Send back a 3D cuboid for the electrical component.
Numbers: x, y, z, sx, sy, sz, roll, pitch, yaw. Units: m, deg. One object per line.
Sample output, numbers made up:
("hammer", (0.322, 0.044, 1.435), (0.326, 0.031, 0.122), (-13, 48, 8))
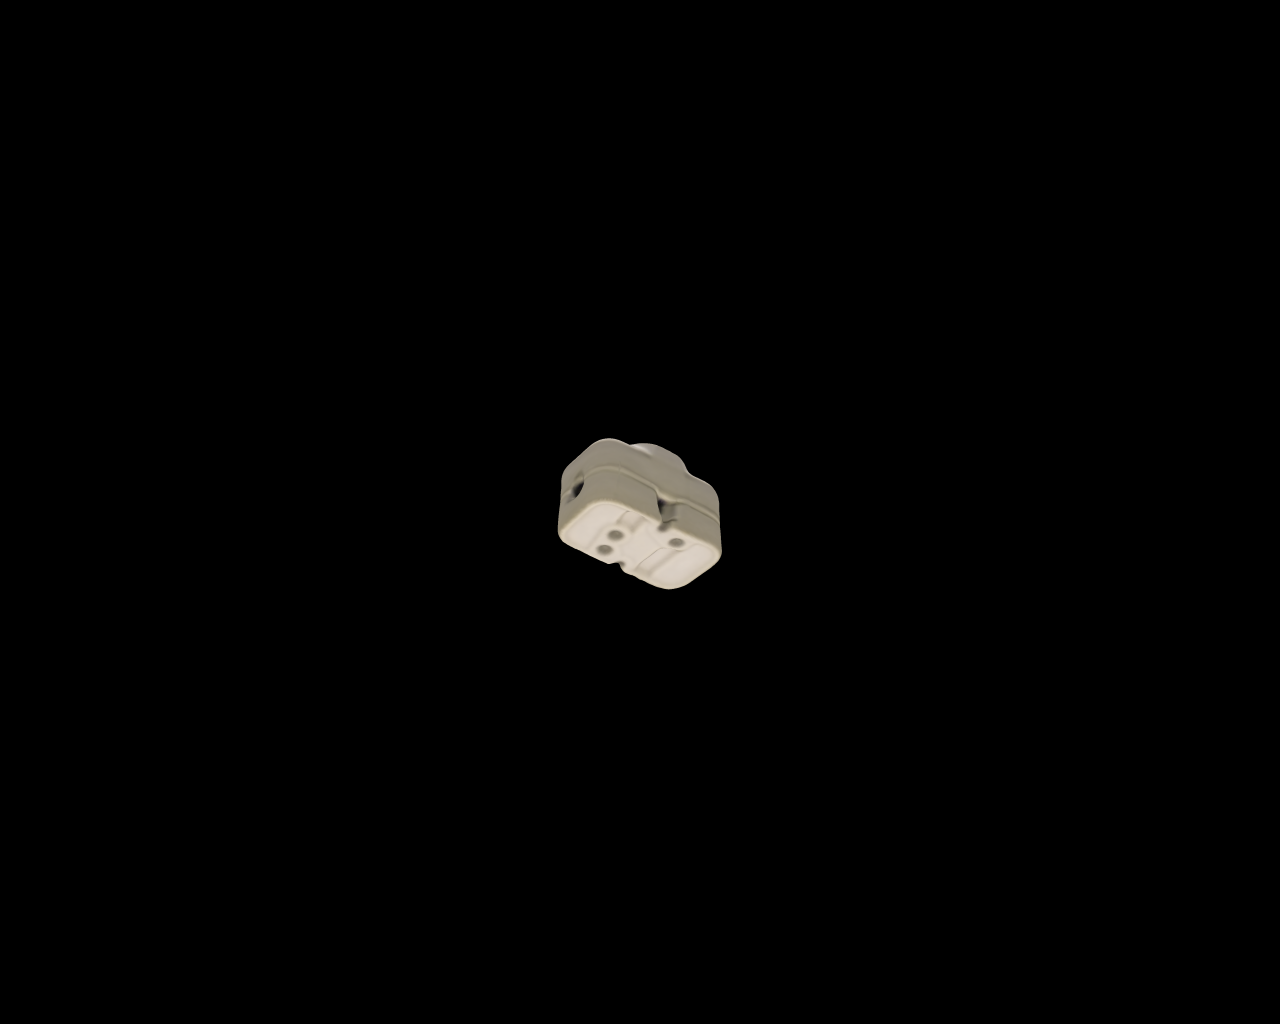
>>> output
("electrical component", (0.001, -0.003, 0.650), (0.095, 0.059, 0.053), (25, -45, -28))
